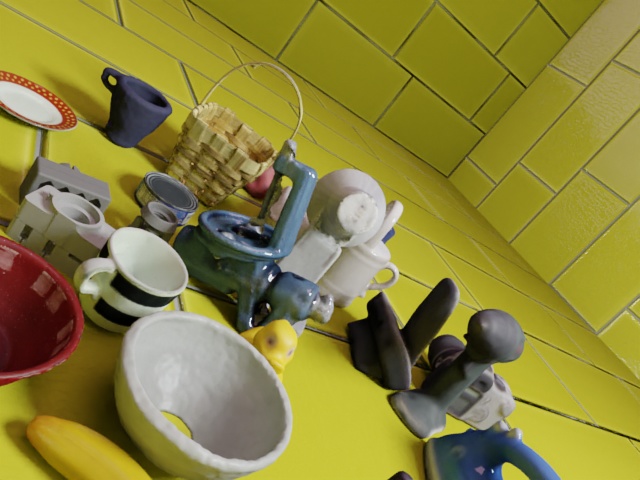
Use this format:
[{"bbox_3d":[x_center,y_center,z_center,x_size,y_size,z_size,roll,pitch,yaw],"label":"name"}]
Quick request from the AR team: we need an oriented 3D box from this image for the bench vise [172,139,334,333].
[{"bbox_3d":[-0.051,0.001,0.705,0.208,0.219,0.121,36,19,-10],"label":"bench vise"}]

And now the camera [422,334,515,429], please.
[{"bbox_3d":[0.241,0.219,0.946,0.143,0.100,0.136,33,20,-18],"label":"camera"}]

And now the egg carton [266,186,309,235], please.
[{"bbox_3d":[-0.046,-0.036,1.032,0.107,0.069,0.150,36,19,-11],"label":"egg carton"}]

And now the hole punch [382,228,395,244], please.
[{"bbox_3d":[0.095,-0.017,1.224,0.108,0.091,0.101,43,19,11],"label":"hole punch"}]

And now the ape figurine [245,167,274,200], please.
[{"bbox_3d":[-0.107,-0.130,1.099,0.078,0.092,0.076,19,27,-46],"label":"ape figurine"}]

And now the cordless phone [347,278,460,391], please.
[{"bbox_3d":[0.133,0.115,0.848,0.094,0.185,0.147,31,20,-24],"label":"cordless phone"}]

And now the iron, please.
[{"bbox_3d":[0.219,0.298,0.660,0.119,0.141,0.257,27,22,-32],"label":"iron"}]

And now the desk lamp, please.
[{"bbox_3d":[0.008,0.003,0.821,0.118,0.213,0.203,37,19,-7],"label":"desk lamp"}]

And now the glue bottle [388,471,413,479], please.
[{"bbox_3d":[0.006,0.216,0.393,0.037,0.173,0.078,26,23,-35],"label":"glue bottle"}]

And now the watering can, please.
[{"bbox_3d":[0.062,0.007,0.946,0.173,0.194,0.100,31,20,-24],"label":"watering can"}]

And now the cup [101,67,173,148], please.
[{"bbox_3d":[-0.301,-0.199,0.885,0.118,0.095,0.092,37,19,-7],"label":"cup"}]

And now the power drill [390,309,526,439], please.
[{"bbox_3d":[0.199,0.177,0.794,0.075,0.208,0.230,49,21,27],"label":"power drill"}]

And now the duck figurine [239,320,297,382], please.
[{"bbox_3d":[-0.059,0.122,0.623,0.078,0.086,0.104,33,20,-19],"label":"duck figurine"}]

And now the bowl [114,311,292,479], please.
[{"bbox_3d":[-0.110,0.144,0.494,0.168,0.074,0.167,35,19,-14],"label":"bowl"}]
